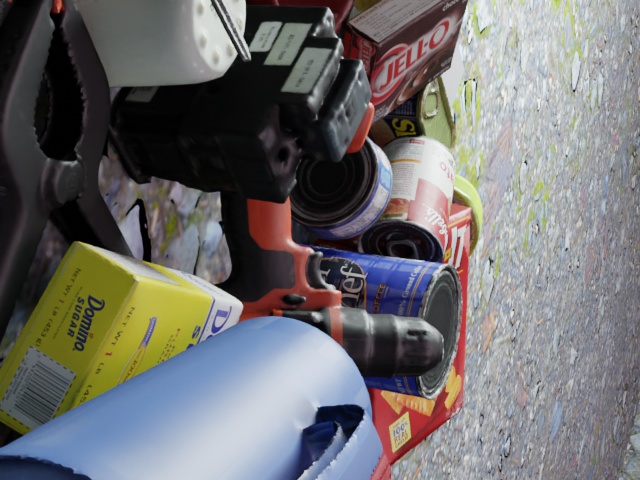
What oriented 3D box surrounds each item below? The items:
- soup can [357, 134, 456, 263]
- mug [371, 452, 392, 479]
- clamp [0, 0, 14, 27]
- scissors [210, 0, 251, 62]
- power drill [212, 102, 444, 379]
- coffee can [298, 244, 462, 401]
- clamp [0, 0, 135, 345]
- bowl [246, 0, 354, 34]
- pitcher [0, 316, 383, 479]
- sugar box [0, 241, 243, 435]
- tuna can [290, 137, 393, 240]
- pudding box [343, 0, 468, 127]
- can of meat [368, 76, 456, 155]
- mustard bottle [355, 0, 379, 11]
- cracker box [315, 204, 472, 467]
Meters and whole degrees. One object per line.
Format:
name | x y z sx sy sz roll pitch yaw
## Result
soup can | 0.072 -0.028 0.862 0.068 0.069 0.102 72 24 -44
mug | 0.023 0.210 0.888 0.081 0.117 0.093 -44 139 -62
clamp | -0.182 -0.080 0.427 0.171 0.039 0.120 -25 120 -63
scissors | -0.076 -0.182 0.550 0.202 0.016 0.096 61 14 -5
power drill | -0.005 0.001 0.709 0.057 0.184 0.187 160 -67 -78
coffee can | 0.026 0.059 0.813 0.102 0.140 0.103 8 90 -66
clamp | -0.136 -0.030 0.549 0.164 0.036 0.210 -25 123 -64
bowl | -0.024 -0.212 0.722 0.162 0.055 0.162 8 90 -67
pitcher | -0.052 0.115 0.492 0.242 0.149 0.145 -31 142 -65
sugar box | -0.101 0.060 0.579 0.093 0.048 0.176 -61 163 0
tuna can | 0.010 -0.045 0.814 0.033 0.086 0.086 34 66 -62
pudding box | 0.062 -0.148 0.816 0.113 0.039 0.090 -40 157 -30
can of meat | 0.064 -0.102 0.919 0.102 0.084 0.057 64 40 -51
mustard bottle | 0.041 -0.251 0.808 0.058 0.096 0.192 -48 139 -52
cracker box | 0.071 0.084 0.974 0.163 0.072 0.214 -24 120 -49
